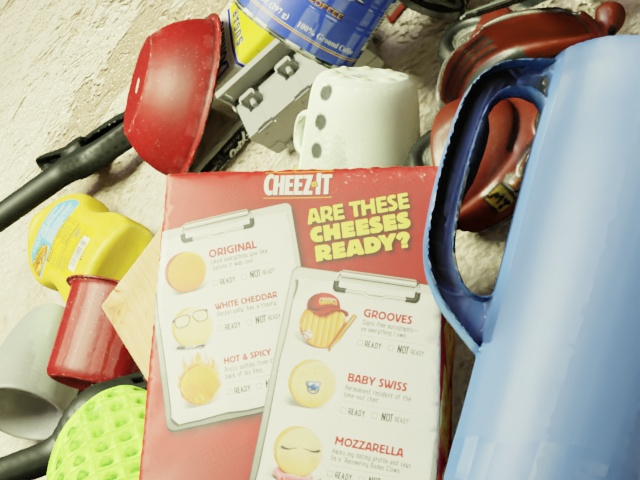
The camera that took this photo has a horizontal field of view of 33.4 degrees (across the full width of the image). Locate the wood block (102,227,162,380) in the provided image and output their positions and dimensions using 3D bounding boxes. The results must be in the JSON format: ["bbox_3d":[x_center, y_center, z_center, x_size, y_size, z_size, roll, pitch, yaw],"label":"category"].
[{"bbox_3d":[-0.065,0.079,0.752,0.091,0.090,0.206,-53,37,4],"label":"wood block"}]

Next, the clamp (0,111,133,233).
[{"bbox_3d":[-0.248,-0.076,1.073,0.210,0.036,0.164,-23,23,30],"label":"clamp"}]

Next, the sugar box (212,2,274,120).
[{"bbox_3d":[-0.042,-0.193,0.932,0.177,0.048,0.093,-38,40,39],"label":"sugar box"}]

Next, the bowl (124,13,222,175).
[{"bbox_3d":[-0.139,-0.133,0.961,0.162,0.055,0.162,-167,90,-71],"label":"bowl"}]

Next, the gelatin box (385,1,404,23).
[{"bbox_3d":[0.055,-0.231,0.895,0.073,0.030,0.089,-50,38,8],"label":"gelatin box"}]

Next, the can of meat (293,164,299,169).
[{"bbox_3d":[-0.005,0.001,0.771,0.102,0.057,0.084,-53,35,3],"label":"can of meat"}]

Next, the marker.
[{"bbox_3d":[-0.072,-0.091,0.940,0.121,0.020,0.020,-46,39,13],"label":"marker"}]

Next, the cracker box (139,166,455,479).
[{"bbox_3d":[-0.008,0.071,0.599,0.164,0.072,0.213,-1,73,11],"label":"cracker box"}]

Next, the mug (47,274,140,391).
[{"bbox_3d":[-0.180,0.083,0.876,0.117,0.093,0.081,-9,62,51],"label":"mug"}]

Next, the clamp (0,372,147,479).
[{"bbox_3d":[-0.178,0.172,0.818,0.171,0.120,0.039,-35,42,-8],"label":"clamp"}]

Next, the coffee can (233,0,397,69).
[{"bbox_3d":[0.017,-0.203,0.749,0.140,0.102,0.103,-56,36,18],"label":"coffee can"}]

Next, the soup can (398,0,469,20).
[{"bbox_3d":[0.099,-0.230,0.816,0.069,0.068,0.102,10,71,50],"label":"soup can"}]

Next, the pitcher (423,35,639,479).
[{"bbox_3d":[0.137,0.028,0.533,0.149,0.144,0.243,7,72,47],"label":"pitcher"}]

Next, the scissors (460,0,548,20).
[{"bbox_3d":[0.150,-0.155,0.654,0.096,0.016,0.201,-7,15,20],"label":"scissors"}]

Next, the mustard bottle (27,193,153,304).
[{"bbox_3d":[-0.230,0.006,1.007,0.192,0.058,0.096,24,88,52],"label":"mustard bottle"}]
